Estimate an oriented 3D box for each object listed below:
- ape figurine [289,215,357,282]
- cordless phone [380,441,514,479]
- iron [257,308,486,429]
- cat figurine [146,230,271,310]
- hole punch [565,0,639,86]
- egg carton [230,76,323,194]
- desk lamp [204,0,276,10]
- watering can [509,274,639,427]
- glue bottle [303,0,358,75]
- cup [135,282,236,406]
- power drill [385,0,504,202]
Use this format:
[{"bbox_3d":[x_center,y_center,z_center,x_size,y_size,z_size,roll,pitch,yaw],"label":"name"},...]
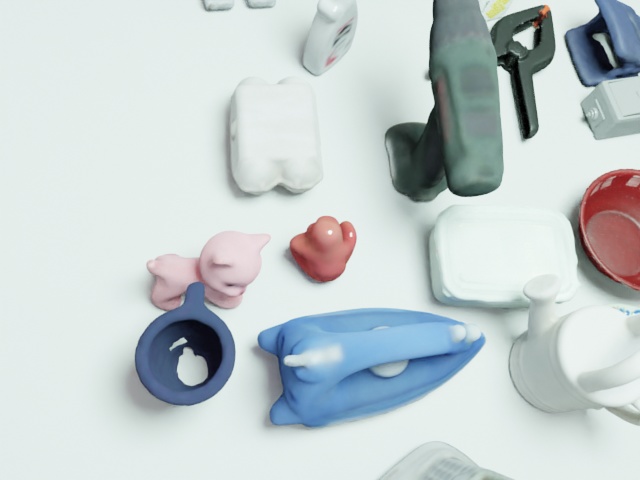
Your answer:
[{"bbox_3d":[0.006,0.002,0.630,0.078,0.092,0.076,4,70,-7],"label":"ape figurine"},{"bbox_3d":[0.104,0.251,0.507,0.148,0.185,0.094,-38,79,-18],"label":"cordless phone"},{"bbox_3d":[0.072,0.110,0.575,0.258,0.141,0.118,-9,72,-11],"label":"iron"},{"bbox_3d":[-0.114,0.028,0.590,0.128,0.117,0.067,-2,71,-9],"label":"cat figurine"},{"bbox_3d":[0.412,-0.281,0.790,0.101,0.091,0.108,-9,72,-11],"label":"hole punch"},{"bbox_3d":[-0.053,-0.125,0.678,0.107,0.069,0.150,-3,71,-9],"label":"egg carton"},{"bbox_3d":[-0.108,-0.438,0.704,0.118,0.213,0.203,-10,72,-11],"label":"desk lamp"},{"bbox_3d":[0.271,0.113,0.575,0.173,0.194,0.101,28,69,3],"label":"watering can"},{"bbox_3d":[0.020,-0.275,0.686,0.037,0.173,0.078,37,70,6],"label":"glue bottle"},{"bbox_3d":[-0.129,0.107,0.572,0.092,0.095,0.118,5,70,-6],"label":"cup"},{"bbox_3d":[0.135,-0.141,0.637,0.076,0.208,0.229,-5,71,-10],"label":"power drill"}]
